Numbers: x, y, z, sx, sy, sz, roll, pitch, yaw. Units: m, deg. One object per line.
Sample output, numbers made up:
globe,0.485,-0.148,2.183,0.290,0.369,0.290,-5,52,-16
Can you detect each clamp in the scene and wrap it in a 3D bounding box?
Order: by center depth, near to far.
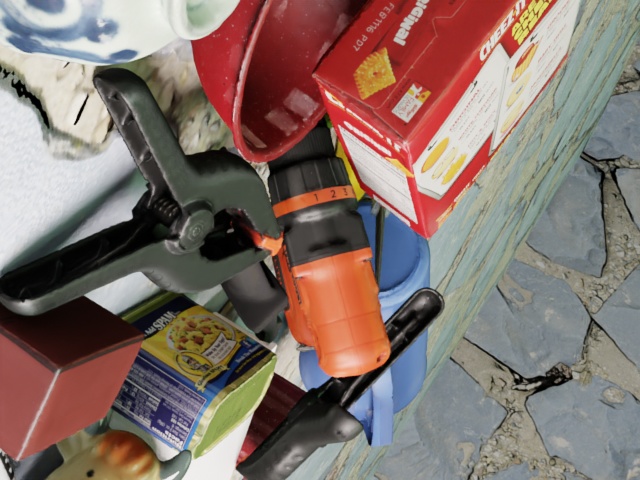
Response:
clamp,-0.072,-0.021,0.527,0.171,0.039,0.120,-3,127,-56
clamp,-0.003,0.130,0.764,0.210,0.036,0.164,-46,179,32

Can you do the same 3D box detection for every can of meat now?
can of meat,-0.084,0.081,0.659,0.102,0.084,0.057,-32,150,-63

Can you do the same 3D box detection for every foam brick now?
foam brick,-0.132,0.061,0.512,0.051,0.053,0.078,-63,165,15

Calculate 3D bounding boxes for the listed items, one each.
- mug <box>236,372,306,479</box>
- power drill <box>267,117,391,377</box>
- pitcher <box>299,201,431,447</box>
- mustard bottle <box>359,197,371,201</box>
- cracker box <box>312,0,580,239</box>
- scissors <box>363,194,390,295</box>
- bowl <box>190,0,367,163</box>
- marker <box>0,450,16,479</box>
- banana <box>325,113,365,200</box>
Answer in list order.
mug,-0.062,0.159,0.902,0.117,0.081,0.093,-55,166,-21
power drill,-0.005,0.001,0.712,0.187,0.057,0.184,103,-26,-83
pitcher,0.045,0.078,1.002,0.145,0.149,0.243,-48,160,-22
mustard bottle,0.102,-0.089,1.025,0.191,0.058,0.096,-55,174,-21
cracker box,0.081,-0.105,0.629,0.164,0.072,0.213,-52,165,-5
scissors,0.045,-0.026,0.883,0.096,0.016,0.201,121,-19,-59
bowl,-0.017,-0.121,0.535,0.162,0.055,0.162,-54,165,-22
marker,-0.171,0.117,0.556,0.020,0.020,0.121,-52,164,-30
banana,0.022,-0.076,0.822,0.069,0.037,0.198,-39,162,-6
